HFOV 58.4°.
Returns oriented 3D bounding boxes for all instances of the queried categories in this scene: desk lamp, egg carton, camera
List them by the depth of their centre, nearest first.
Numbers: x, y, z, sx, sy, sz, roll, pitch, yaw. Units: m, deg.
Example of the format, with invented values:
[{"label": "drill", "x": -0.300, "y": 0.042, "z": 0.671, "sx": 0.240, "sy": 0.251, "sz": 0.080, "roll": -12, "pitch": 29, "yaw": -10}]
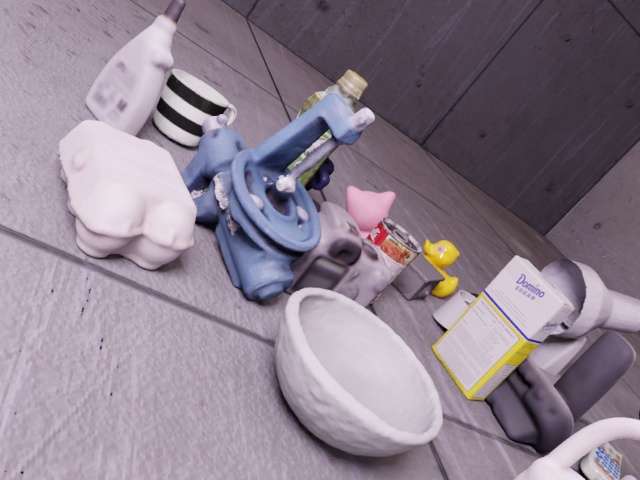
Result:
[{"label": "egg carton", "x": -0.176, "y": -0.044, "z": 0.512, "sx": 0.108, "sy": 0.069, "sz": 0.150, "roll": 19, "pitch": 27, "yaw": -45}, {"label": "camera", "x": 0.006, "y": 0.002, "z": 0.697, "sx": 0.144, "sy": 0.100, "sz": 0.136, "roll": 25, "pitch": 24, "yaw": -36}, {"label": "desk lamp", "x": 0.412, "y": 0.152, "z": 0.938, "sx": 0.204, "sy": 0.213, "sz": 0.117, "roll": 30, "pitch": 21, "yaw": -25}]

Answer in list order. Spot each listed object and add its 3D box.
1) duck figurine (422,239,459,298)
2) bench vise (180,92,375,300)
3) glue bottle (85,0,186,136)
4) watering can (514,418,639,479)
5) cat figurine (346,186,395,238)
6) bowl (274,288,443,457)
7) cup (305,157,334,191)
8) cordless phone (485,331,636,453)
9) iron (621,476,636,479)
[{"label": "duck figurine", "x": 0.206, "y": 0.043, "z": 0.999, "sx": 0.105, "sy": 0.086, "sz": 0.077, "roll": 37, "pitch": 19, "yaw": -8}, {"label": "bench vise", "x": -0.057, "y": -0.078, "z": 0.578, "sx": 0.207, "sy": 0.219, "sz": 0.122, "roll": 44, "pitch": 19, "yaw": 13}, {"label": "glue bottle", "x": -0.203, "y": -0.204, "z": 0.662, "sx": 0.078, "sy": 0.173, "sz": 0.037, "roll": 46, "pitch": 20, "yaw": 19}, {"label": "watering can", "x": 0.179, "y": 0.210, "z": 0.409, "sx": 0.100, "sy": 0.194, "sz": 0.173, "roll": 47, "pitch": 20, "yaw": 22}, {"label": "cat figurine", "x": 0.078, "y": -0.017, "z": 0.847, "sx": 0.127, "sy": 0.117, "sz": 0.067, "roll": 44, "pitch": 20, "yaw": 15}, {"label": "bowl", "x": 0.020, "y": 0.123, "z": 0.493, "sx": 0.168, "sy": 0.074, "sz": 0.167, "roll": 35, "pitch": 20, "yaw": -14}, {"label": "cup", "x": -0.034, "y": -0.091, "z": 0.840, "sx": 0.092, "sy": 0.095, "sz": 0.117, "roll": 21, "pitch": 26, "yaw": -43}, {"label": "cordless phone", "x": 0.307, "y": 0.169, "z": 0.750, "sx": 0.094, "sy": 0.185, "sz": 0.147, "roll": 23, "pitch": 25, "yaw": -39}, {"label": "iron", "x": 0.306, "y": 0.305, "z": 0.510, "sx": 0.119, "sy": 0.141, "sz": 0.257, "roll": 17, "pitch": 29, "yaw": -48}]
